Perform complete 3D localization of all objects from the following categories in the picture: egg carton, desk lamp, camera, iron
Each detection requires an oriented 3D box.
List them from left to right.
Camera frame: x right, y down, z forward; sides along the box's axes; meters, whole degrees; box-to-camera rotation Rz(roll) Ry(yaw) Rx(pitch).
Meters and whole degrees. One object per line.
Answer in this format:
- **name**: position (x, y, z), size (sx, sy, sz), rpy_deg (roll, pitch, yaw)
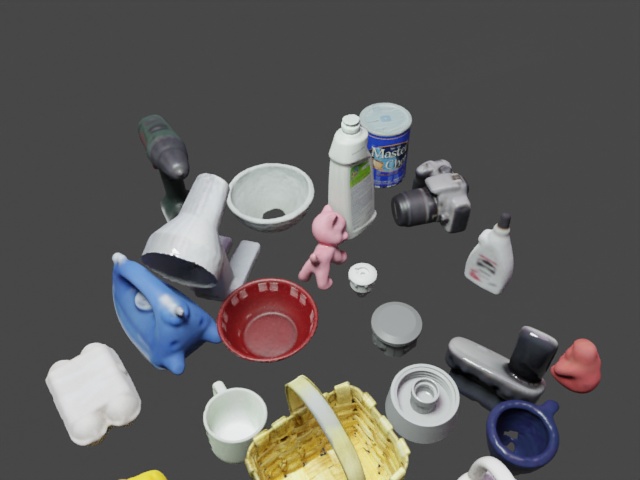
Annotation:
- **egg carton**: position (-0.333, 0.226, 0.847), size (0.107, 0.069, 0.150), rpy_deg (-30, 54, -23)
- **iron**: position (-0.276, 0.091, 0.919), size (0.257, 0.141, 0.119), rpy_deg (35, 57, 28)
- **desk lamp**: position (-0.188, 0.010, 0.941), size (0.117, 0.214, 0.203), rpy_deg (10, 49, 11)
- **camera**: position (0.204, -0.086, 1.095), size (0.137, 0.101, 0.143), rpy_deg (-12, 49, -9)

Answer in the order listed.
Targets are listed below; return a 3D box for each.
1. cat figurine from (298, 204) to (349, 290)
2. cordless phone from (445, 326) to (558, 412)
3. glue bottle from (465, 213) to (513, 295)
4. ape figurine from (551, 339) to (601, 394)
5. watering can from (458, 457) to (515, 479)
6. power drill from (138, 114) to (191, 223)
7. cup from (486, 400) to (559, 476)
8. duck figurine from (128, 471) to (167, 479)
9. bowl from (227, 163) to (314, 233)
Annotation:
- **cat figurine**: position (0.009, 0.004, 1.007), size (0.067, 0.118, 0.128), rpy_deg (17, 50, 16)
- **cordless phone**: position (0.258, 0.160, 0.814), size (0.147, 0.185, 0.094), rpy_deg (24, 53, 21)
- **glue bottle**: position (0.290, 0.017, 0.951), size (0.078, 0.173, 0.037), rpy_deg (29, 55, 25)
- **ape figurine**: position (0.388, 0.181, 0.856), size (0.078, 0.092, 0.076), rpy_deg (-11, 48, -8)
- **watering can**: position (0.191, 0.324, 0.662), size (0.173, 0.194, 0.100), rpy_deg (-32, 54, -24)
- **power drill**: position (-0.273, -0.122, 1.066), size (0.076, 0.208, 0.229), rpy_deg (-22, 51, -17)
- **cup**: position (0.273, 0.270, 0.776), size (0.118, 0.095, 0.091), rpy_deg (-31, 54, -24)
- **duck figurine**: position (-0.246, 0.335, 0.735), size (0.077, 0.086, 0.105), rpy_deg (33, 57, 28)
- **bowl**: position (-0.093, -0.069, 1.104), size (0.167, 0.075, 0.167), rpy_deg (-1, 48, 1)
